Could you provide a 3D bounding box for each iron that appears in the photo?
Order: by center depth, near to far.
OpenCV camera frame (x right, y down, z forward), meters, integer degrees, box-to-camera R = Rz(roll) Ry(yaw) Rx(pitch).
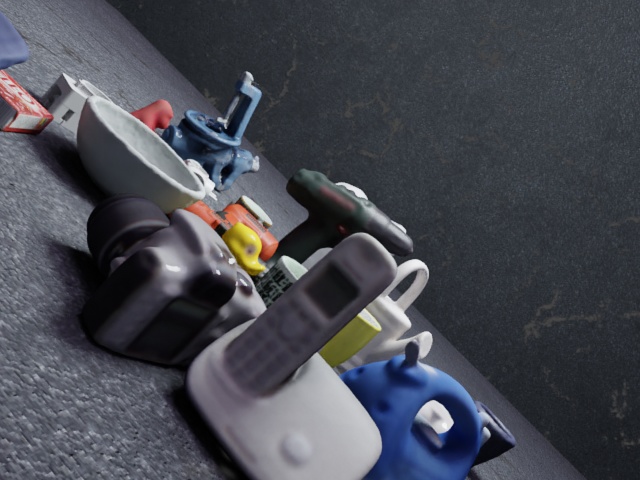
[{"bbox_3d":[0.110,0.202,0.600,0.259,0.141,0.118,40,7,-36],"label":"iron"}]

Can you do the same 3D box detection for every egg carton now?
[{"bbox_3d":[0.131,0.243,0.805,0.107,0.069,0.150,43,6,-9],"label":"egg carton"}]

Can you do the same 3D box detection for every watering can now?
[{"bbox_3d":[0.096,0.113,0.864,0.172,0.194,0.101,46,6,15],"label":"watering can"}]

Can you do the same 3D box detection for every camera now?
[{"bbox_3d":[-0.122,0.022,0.472,0.136,0.100,0.144,48,7,34],"label":"camera"}]

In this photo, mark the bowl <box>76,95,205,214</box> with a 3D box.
[{"bbox_3d":[-0.219,-0.084,0.667,0.167,0.074,0.167,44,6,-5],"label":"bowl"}]

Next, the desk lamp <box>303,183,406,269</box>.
[{"bbox_3d":[0.045,0.020,1.061,0.202,0.213,0.118,49,8,39],"label":"desk lamp"}]

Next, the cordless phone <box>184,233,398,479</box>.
[{"bbox_3d":[0.006,0.095,0.426,0.147,0.185,0.094,46,6,15],"label":"cordless phone"}]

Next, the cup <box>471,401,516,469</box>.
[{"bbox_3d":[0.248,0.321,0.935,0.118,0.095,0.091,42,7,-25],"label":"cup"}]

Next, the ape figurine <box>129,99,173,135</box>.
[{"bbox_3d":[-0.272,-0.184,0.916,0.076,0.092,0.077,42,6,-22],"label":"ape figurine"}]

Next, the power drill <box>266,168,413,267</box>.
[{"bbox_3d":[0.009,0.003,0.956,0.229,0.208,0.076,44,6,0],"label":"power drill"}]

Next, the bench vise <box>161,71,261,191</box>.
[{"bbox_3d":[-0.184,-0.223,1.152,0.121,0.219,0.208,47,6,24],"label":"bench vise"}]

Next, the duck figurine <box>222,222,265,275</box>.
[{"bbox_3d":[-0.110,0.017,0.660,0.104,0.086,0.078,45,6,8],"label":"duck figurine"}]

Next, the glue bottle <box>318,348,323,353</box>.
[{"bbox_3d":[0.003,0.068,0.647,0.078,0.173,0.037,43,6,-11],"label":"glue bottle"}]

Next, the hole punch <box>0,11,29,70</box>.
[{"bbox_3d":[-0.325,-0.173,0.488,0.108,0.091,0.101,44,6,0],"label":"hole punch"}]
